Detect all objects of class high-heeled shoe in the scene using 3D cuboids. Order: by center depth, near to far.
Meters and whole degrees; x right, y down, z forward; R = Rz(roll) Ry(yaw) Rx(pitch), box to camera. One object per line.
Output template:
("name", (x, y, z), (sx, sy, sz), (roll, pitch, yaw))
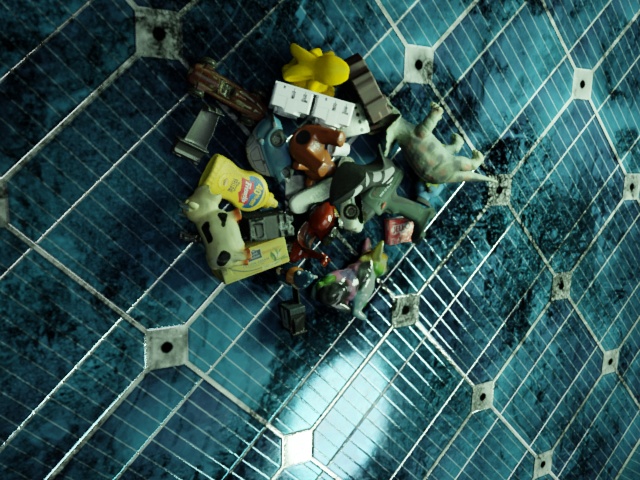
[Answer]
("high-heeled shoe", (0.104, -0.131, 1.329), (0.249, 0.086, 0.145), (-47, 144, -25))

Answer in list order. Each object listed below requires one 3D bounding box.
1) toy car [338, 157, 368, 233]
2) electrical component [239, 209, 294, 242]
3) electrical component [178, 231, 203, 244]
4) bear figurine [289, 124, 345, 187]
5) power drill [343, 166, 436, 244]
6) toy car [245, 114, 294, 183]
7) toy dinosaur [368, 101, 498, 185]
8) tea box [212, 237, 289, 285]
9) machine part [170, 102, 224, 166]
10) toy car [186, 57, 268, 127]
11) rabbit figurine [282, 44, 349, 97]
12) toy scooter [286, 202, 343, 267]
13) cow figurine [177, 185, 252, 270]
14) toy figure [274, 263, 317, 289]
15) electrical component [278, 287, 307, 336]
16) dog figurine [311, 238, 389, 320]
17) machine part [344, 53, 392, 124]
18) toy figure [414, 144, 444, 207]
("toy car", (0.080, -0.117, 1.383), (0.073, 0.056, 0.201), (23, 59, -62))
("electrical component", (-0.139, -0.036, 1.264), (0.115, 0.134, 0.058), (-8, 102, -29))
("electrical component", (-0.275, -0.005, 1.236), (0.094, 0.063, 0.021), (8, 95, -31))
("bear figurine", (0.000, -0.189, 1.284), (0.120, 0.132, 0.195), (-58, 155, -9))
("power drill", (0.195, -0.072, 1.461), (0.207, 0.086, 0.232), (30, 78, -4))
("toy car", (-0.124, -0.210, 1.270), (0.103, 0.109, 0.161), (-13, 119, -1))
("toy dinosaur", (0.293, -0.227, 1.427), (0.192, 0.131, 0.404), (-43, 106, 12))
("tea box", (-0.171, 0.039, 1.283), (0.170, 0.098, 0.068), (-22, 110, -26))
("machine part", (-0.271, -0.239, 1.198), (0.084, 0.039, 0.139), (29, 103, -26))
("toy car", (-0.206, -0.333, 1.222), (0.202, 0.053, 0.089), (26, 83, -29))
("rabbit figurine", (-0.005, -0.400, 1.251), (0.162, 0.173, 0.121), (12, 97, -35))
("toy scooter", (-0.003, -0.004, 1.336), (0.184, 0.135, 0.075), (-53, 139, -1))
("cow figurine", (-0.235, -0.028, 1.179), (0.127, 0.085, 0.195), (-13, 80, -23))
("toy figure", (-0.062, 0.090, 1.319), (0.064, 0.155, 0.057), (-12, 103, -28))
("electrical component", (-0.071, 0.179, 1.378), (0.048, 0.075, 0.119), (-14, 110, -27))
("dog figurine", (0.091, 0.088, 1.437), (0.191, 0.109, 0.219), (26, 82, -27))
("machine part", (0.112, -0.375, 1.323), (0.056, 0.179, 0.179), (-29, 115, 9))
("toy figure", (0.315, -0.187, 1.523), (0.089, 0.082, 0.180), (24, 90, -30))
